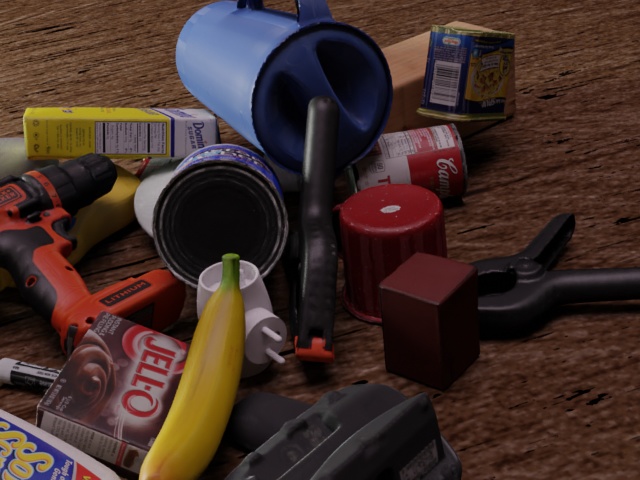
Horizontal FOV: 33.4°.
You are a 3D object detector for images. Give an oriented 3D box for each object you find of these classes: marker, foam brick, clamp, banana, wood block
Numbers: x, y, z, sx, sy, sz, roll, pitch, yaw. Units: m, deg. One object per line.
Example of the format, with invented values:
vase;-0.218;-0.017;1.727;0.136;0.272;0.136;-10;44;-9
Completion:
marker;-0.187;0.106;0.788;0.121;0.020;0.020;8;33;24
foam brick;0.078;0.057;0.757;0.051;0.078;0.052;18;38;34
clamp;-0.005;0.001;0.818;0.036;0.165;0.210;5;39;-7
banana;-0.079;0.097;0.680;0.037;0.069;0.197;-4;40;14
clamp;0.168;0.035;0.814;0.171;0.039;0.120;-27;29;-23
wood block;0.097;-0.146;1.092;0.205;0.091;0.090;-25;34;-29

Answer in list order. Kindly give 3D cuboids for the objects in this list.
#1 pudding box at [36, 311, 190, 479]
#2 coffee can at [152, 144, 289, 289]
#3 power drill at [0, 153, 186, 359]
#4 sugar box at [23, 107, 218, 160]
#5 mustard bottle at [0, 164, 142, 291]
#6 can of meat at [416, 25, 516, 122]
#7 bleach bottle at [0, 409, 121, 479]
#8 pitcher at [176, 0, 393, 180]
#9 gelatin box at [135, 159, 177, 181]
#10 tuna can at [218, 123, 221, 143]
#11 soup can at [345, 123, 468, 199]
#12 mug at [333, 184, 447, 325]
pudding box;-0.131;0.106;0.727;0.090;0.039;0.113;21;36;1
coffee can;-0.078;-0.021;0.861;0.103;0.103;0.140;-8;10;-2
power drill;-0.197;0.010;0.864;0.188;0.057;0.184;36;48;26
sugar box;-0.190;-0.103;1.016;0.176;0.048;0.093;-4;13;-13
mustard bottle;-0.249;-0.008;0.960;0.096;0.058;0.191;17;38;24
can of meat;0.140;-0.158;1.012;0.058;0.084;0.101;17;17;35
bleach bottle;-0.170;0.157;0.640;0.251;0.068;0.102;15;32;20
pitcher;-0.047;-0.163;0.984;0.149;0.144;0.243;-55;33;1
gelatin box;-0.135;-0.060;1.054;0.089;0.030;0.073;1;30;8
tuna can;-0.147;-0.102;1.126;0.086;0.034;0.086;-6;30;3
soup can;0.077;-0.065;0.978;0.102;0.068;0.068;-10;30;-4
mug;0.050;0.004;0.849;0.093;0.081;0.117;-29;36;-33
